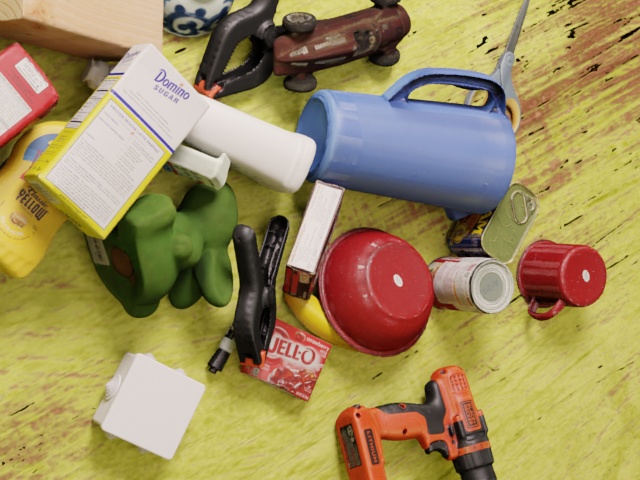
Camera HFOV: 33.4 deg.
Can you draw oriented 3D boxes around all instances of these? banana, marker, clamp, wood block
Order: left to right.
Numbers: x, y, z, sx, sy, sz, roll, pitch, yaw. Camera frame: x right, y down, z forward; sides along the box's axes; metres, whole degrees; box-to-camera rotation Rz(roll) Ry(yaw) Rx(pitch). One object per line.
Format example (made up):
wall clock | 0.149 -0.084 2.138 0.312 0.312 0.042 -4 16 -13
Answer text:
wood block | -0.248 -0.235 1.035 0.205 0.090 0.091 2 90 -62
marker | -0.093 0.099 1.218 0.020 0.020 0.121 37 74 -23
clamp | -0.065 0.053 1.184 0.120 0.039 0.171 -29 127 -60
clamp | -0.065 -0.244 1.195 0.209 0.036 0.164 -42 135 -16
banana | 0.043 0.101 1.283 0.197 0.037 0.069 9 67 -29

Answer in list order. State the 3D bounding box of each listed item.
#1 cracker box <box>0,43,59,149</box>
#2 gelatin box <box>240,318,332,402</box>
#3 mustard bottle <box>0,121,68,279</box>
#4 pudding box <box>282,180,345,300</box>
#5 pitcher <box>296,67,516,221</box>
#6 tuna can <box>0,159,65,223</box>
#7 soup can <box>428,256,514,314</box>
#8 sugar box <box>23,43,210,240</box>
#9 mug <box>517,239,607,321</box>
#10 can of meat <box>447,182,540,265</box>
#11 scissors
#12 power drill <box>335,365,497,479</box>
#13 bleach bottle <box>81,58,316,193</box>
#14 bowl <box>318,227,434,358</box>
cracker box | -0.356 -0.082 0.994 0.213 0.164 0.072 -45 108 -20
gelatin box | -0.039 0.137 1.240 0.089 0.030 0.073 29 77 -25
mustard bottle | -0.270 -0.060 1.060 0.096 0.058 0.191 47 70 -22
pudding box | -0.008 0.002 1.211 0.039 0.090 0.113 17 68 1
pitcher | 0.102 -0.117 1.255 0.242 0.145 0.149 6 73 -25
tuna can | -0.292 -0.052 1.102 0.086 0.034 0.086 0 91 -28
soup can | 0.182 0.055 1.315 0.068 0.102 0.068 0 90 -28
sugar box | -0.196 -0.097 1.041 0.093 0.048 0.176 47 67 -31
mug | 0.313 0.055 1.396 0.093 0.082 0.117 42 72 -22
can of meat | 0.215 -0.021 1.342 0.057 0.084 0.102 36 75 -23
scissors | 0.253 -0.218 1.398 0.096 0.016 0.201 41 73 -24
power drill | 0.122 0.254 1.288 0.187 0.057 0.184 -7 71 -29
bleach bottle | -0.134 -0.128 1.145 0.250 0.103 0.068 24 87 -26
bowl | 0.080 0.055 1.263 0.161 0.055 0.162 11 68 -28
